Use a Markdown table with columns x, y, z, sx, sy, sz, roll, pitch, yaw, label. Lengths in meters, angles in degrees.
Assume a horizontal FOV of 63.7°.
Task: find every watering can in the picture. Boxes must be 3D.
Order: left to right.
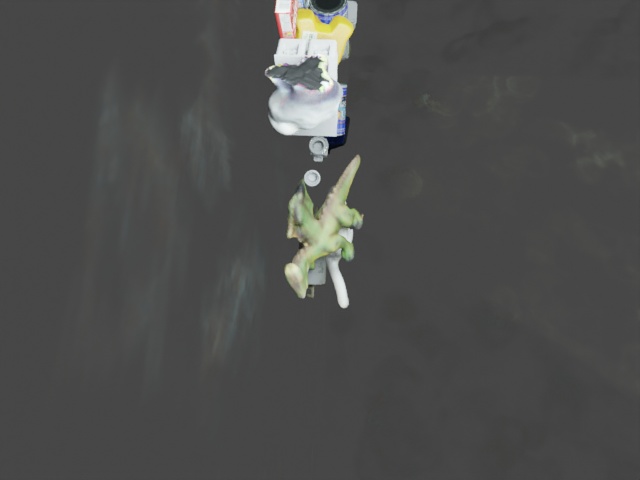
| x | y | z | sx | sy | sz | roll | pitch | yaw | label |
| --- | --- | --- | --- | --- | --- | --- | --- | --- | --- |
| 0.032 | 0.024 | 1.457 | 0.222 | 0.104 | 0.352 | 139 | -47 | -69 | watering can |

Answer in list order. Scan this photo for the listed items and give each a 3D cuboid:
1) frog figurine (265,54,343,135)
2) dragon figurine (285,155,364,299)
| x | y | z | sx | sy | sz | roll | pitch | yaw | label |
| --- | --- | --- | --- | --- | --- | --- | --- | --- | --- |
| -0.030 | -0.225 | 0.884 | 0.139 | 0.123 | 0.156 | -46 | 164 | -28 | frog figurine |
| 0.004 | -0.061 | 1.210 | 0.239 | 0.122 | 0.415 | 42 | 58 | -61 | dragon figurine |
